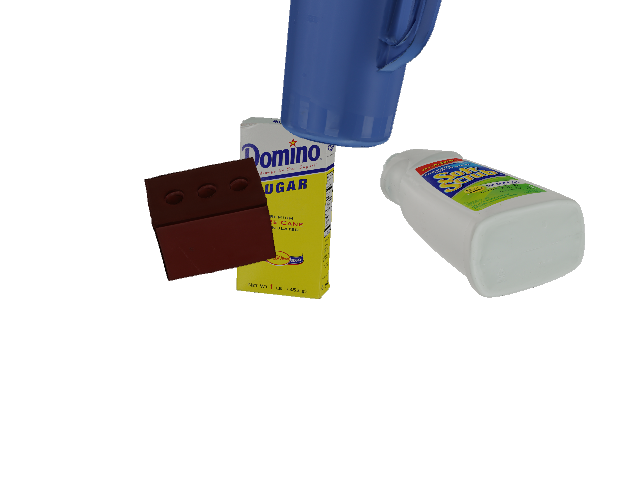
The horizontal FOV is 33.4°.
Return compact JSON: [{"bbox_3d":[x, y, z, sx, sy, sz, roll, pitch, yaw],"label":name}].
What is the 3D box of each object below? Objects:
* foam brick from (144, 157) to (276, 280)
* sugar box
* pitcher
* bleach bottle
[{"bbox_3d":[-0.073,-0.015,0.720,0.078,0.051,0.053,-12,42,-6],"label":"foam brick"},{"bbox_3d":[-0.036,-0.033,1.083,0.093,0.176,0.048,5,16,12],"label":"sugar box"},{"bbox_3d":[0.037,-0.212,0.987,0.145,0.243,0.149,9,16,3],"label":"pitcher"},{"bbox_3d":[0.110,-0.031,0.893,0.102,0.068,0.251,-14,22,-18],"label":"bleach bottle"}]
